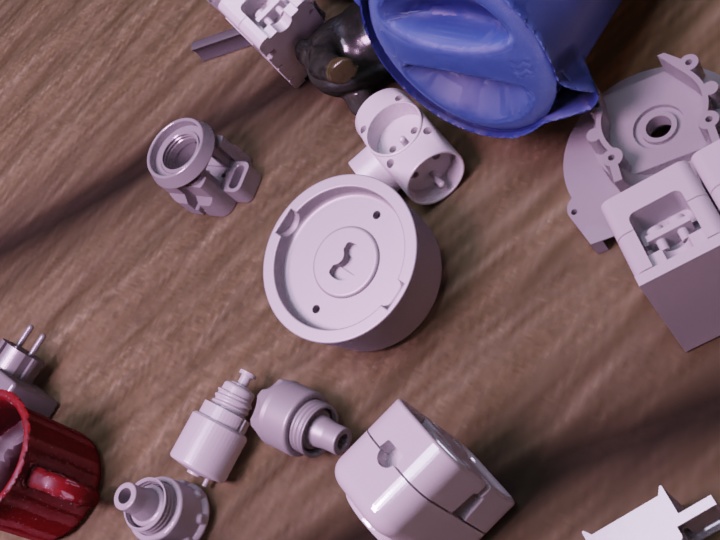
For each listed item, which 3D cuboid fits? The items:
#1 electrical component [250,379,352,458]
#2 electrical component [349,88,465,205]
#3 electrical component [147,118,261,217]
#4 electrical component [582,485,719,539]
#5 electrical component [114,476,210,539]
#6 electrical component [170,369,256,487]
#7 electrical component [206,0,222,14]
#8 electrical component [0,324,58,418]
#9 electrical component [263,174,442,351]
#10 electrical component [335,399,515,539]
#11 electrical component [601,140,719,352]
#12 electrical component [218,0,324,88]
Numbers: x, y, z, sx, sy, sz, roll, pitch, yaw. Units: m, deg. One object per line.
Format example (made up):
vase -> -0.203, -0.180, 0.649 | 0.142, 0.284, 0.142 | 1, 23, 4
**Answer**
electrical component -> -0.033, 0.095, 0.666 | 0.062, 0.043, 0.043 | 19, 76, 37
electrical component -> 0.019, -0.072, 0.725 | 0.079, 0.044, 0.077 | -41, 50, 8
electrical component -> -0.123, -0.078, 0.810 | 0.078, 0.057, 0.058 | 8, 70, 36
electrical component -> 0.148, 0.147, 0.522 | 0.081, 0.042, 0.063 | -34, 53, 13
electrical component -> -0.130, 0.152, 0.683 | 0.048, 0.062, 0.048 | -15, 57, 25
electrical component -> -0.091, 0.102, 0.701 | 0.040, 0.040, 0.078 | 19, 76, 38
electrical component -> -0.109, -0.244, 0.880 | 0.051, 0.080, 0.080 | -44, 50, 11
electrical component -> -0.267, 0.077, 0.822 | 0.083, 0.047, 0.075 | 26, 81, 39
electrical component -> 0.000, 0.000, 0.683 | 0.108, 0.060, 0.108 | -9, 70, 27
electrical component -> 0.033, 0.118, 0.576 | 0.059, 0.095, 0.053 | -46, 50, 2
electrical component -> 0.211, -0.032, 0.550 | 0.150, 0.089, 0.061 | -29, 53, 16
electrical component -> -0.061, -0.184, 0.799 | 0.050, 0.089, 0.055 | -45, 73, 3
